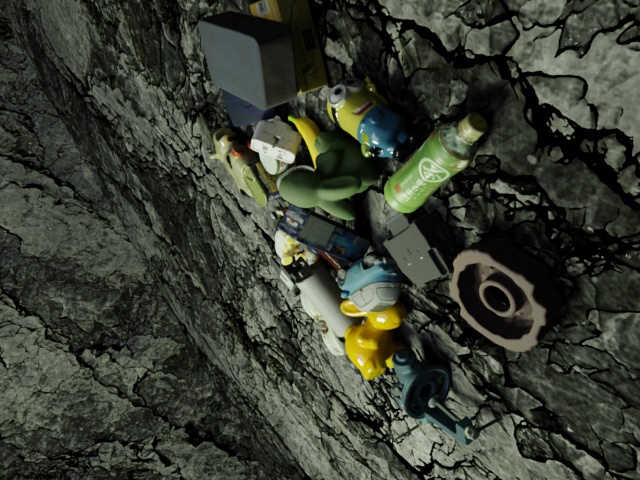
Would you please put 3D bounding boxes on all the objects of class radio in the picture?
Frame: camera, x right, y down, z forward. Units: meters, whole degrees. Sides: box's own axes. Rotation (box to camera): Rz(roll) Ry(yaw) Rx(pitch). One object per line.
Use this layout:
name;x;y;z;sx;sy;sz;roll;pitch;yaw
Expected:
radio;-0.132;-0.328;0.973;0.230;0.073;0.130;37;145;45

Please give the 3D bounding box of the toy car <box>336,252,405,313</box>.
toy car;0.108;0.087;1.033;0.161;0.109;0.103;-34;59;54

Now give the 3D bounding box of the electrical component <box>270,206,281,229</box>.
electrical component;-0.092;-0.036;1.354;0.094;0.021;0.063;60;151;4

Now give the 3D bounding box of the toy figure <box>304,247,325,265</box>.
toy figure;-0.010;0.054;1.268;0.064;0.058;0.154;17;134;14

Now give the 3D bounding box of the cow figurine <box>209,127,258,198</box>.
cow figurine;-0.201;-0.194;1.335;0.195;0.085;0.127;59;145;3

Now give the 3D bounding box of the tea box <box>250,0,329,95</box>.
tea box;-0.055;-0.351;0.969;0.098;0.068;0.169;20;132;54

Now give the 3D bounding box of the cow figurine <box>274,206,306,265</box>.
cow figurine;-0.070;-0.029;1.272;0.098;0.068;0.167;53;144;41

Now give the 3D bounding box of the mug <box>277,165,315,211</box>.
mug;-0.046;-0.110;1.169;0.109;0.081;0.107;61;163;-17

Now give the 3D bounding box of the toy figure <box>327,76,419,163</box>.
toy figure;0.080;-0.191;0.882;0.180;0.082;0.089;45;145;22

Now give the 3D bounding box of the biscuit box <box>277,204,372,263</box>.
biscuit box;0.015;-0.010;1.040;0.063;0.202;0.059;32;97;42

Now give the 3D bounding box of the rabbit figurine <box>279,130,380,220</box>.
rabbit figurine;0.013;-0.099;0.975;0.159;0.170;0.121;40;145;35

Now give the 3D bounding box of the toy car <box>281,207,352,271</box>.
toy car;-0.002;-0.004;1.166;0.202;0.053;0.089;46;168;-10

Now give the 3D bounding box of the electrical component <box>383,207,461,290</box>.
electrical component;0.174;0.009;0.931;0.134;0.058;0.115;57;149;6

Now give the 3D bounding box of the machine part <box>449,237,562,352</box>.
machine part;0.281;0.082;0.824;0.180;0.056;0.179;39;145;34

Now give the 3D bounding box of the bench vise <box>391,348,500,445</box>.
bench vise;0.225;0.331;1.067;0.241;0.129;0.223;31;139;54

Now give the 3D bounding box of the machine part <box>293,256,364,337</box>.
machine part;0.022;0.134;1.222;0.243;0.079;0.079;52;154;-14

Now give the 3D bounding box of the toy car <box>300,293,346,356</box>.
toy car;0.013;0.199;1.358;0.201;0.056;0.073;58;151;6

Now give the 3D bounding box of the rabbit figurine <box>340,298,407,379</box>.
rabbit figurine;0.124;0.178;1.133;0.162;0.122;0.173;53;138;34

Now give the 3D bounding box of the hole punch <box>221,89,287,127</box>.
hole punch;-0.142;-0.303;1.136;0.116;0.092;0.142;8;118;51

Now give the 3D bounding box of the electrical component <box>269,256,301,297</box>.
electrical component;-0.081;0.086;1.418;0.119;0.048;0.074;47;148;24
